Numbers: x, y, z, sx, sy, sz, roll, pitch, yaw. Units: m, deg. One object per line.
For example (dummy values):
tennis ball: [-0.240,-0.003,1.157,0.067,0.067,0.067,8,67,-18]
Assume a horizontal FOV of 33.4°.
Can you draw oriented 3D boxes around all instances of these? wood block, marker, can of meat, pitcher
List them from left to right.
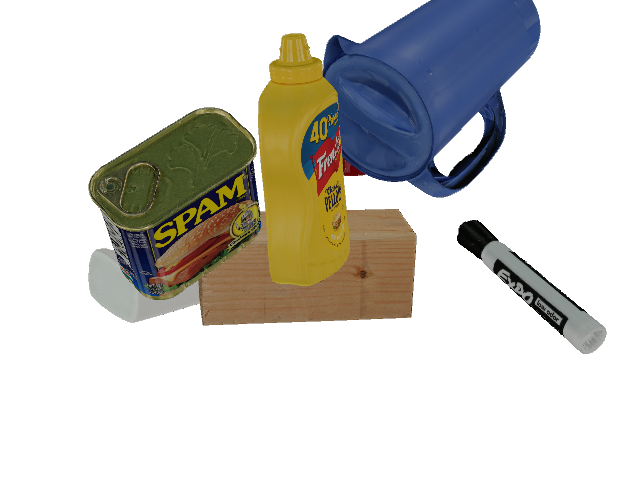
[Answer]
can of meat: [-0.086,-0.021,0.671,0.102,0.057,0.084,-35,-30,-20]
wood block: [-0.017,0.025,1.061,0.206,0.091,0.090,-1,19,-8]
pitcher: [0.122,-0.162,1.055,0.145,0.149,0.242,23,46,30]
marker: [0.119,0.023,0.620,0.020,0.020,0.121,0,31,-35]

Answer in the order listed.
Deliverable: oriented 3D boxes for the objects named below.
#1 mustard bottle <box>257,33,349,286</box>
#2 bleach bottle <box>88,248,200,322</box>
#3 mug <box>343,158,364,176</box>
mustard bottle: [-0.014,-0.067,0.846,0.058,0.192,0.096,6,24,24]
bleach bottle: [-0.143,0.032,1.272,0.250,0.068,0.103,-13,30,-42]
mug: [0.039,-0.133,1.322,0.093,0.081,0.117,15,25,26]
